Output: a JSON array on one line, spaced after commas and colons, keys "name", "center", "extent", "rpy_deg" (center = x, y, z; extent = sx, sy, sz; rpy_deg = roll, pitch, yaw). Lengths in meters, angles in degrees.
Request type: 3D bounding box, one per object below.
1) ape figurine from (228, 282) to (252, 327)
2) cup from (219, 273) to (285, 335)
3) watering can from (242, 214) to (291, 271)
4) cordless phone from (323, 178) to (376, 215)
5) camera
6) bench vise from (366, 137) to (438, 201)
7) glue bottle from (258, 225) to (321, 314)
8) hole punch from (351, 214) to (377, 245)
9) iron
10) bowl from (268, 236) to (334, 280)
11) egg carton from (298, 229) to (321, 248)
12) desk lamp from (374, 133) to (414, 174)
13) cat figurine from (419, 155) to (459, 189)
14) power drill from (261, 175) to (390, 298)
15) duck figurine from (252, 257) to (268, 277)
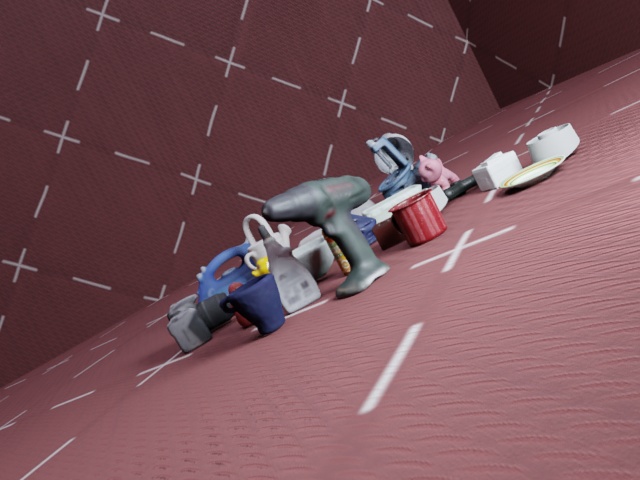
[{"name": "ape figurine", "center": [-0.155, 0.128, 1.177], "extent": [0.077, 0.092, 0.076], "rpy_deg": [-24, 7, 30]}, {"name": "cup", "center": [-0.115, 0.124, 1.017], "extent": [0.117, 0.095, 0.092], "rpy_deg": [-26, 7, 19]}, {"name": "watering can", "center": [-0.143, 0.016, 1.559], "extent": [0.100, 0.194, 0.173], "rpy_deg": [-25, 7, 25]}, {"name": "cordless phone", "center": [0.077, -0.112, 1.674], "extent": [0.148, 0.185, 0.094], "rpy_deg": [-32, 7, -27]}, {"name": "camera", "center": [-0.268, 0.169, 1.290], "extent": [0.137, 0.101, 0.143], "rpy_deg": [-29, 6, -5]}, {"name": "bench vise", "center": [0.230, -0.210, 1.645], "extent": [0.208, 0.220, 0.121], "rpy_deg": [-32, 8, -33]}, {"name": "glue bottle", "center": [-0.069, 0.048, 1.075], "extent": [0.078, 0.173, 0.037], "rpy_deg": [-28, 7, -1]}, {"name": "hole punch", "center": [0.080, -0.022, 1.372], "extent": [0.109, 0.091, 0.100], "rpy_deg": [-34, 8, -40]}, {"name": "iron", "center": [-0.270, 0.101, 1.668], "extent": [0.259, 0.141, 0.118], "rpy_deg": [-31, 7, -22]}, {"name": "bowl", "center": [-0.029, 0.056, 1.292], "extent": [0.167, 0.075, 0.167], "rpy_deg": [-28, 6, 4]}, {"name": "egg carton", "center": [0.014, 0.005, 1.535], "extent": [0.150, 0.069, 0.107], "rpy_deg": [-24, 8, 36]}, {"name": "desk lamp", "center": [0.248, -0.233, 1.784], "extent": [0.118, 0.213, 0.203], "rpy_deg": [-27, 7, 11]}, {"name": "cat figurine", "center": [0.313, -0.186, 1.560], "extent": [0.067, 0.118, 0.128], "rpy_deg": [-23, 8, 38]}, {"name": "power drill", "center": [0.025, -0.012, 0.987], "extent": [0.075, 0.208, 0.230], "rpy_deg": [-21, 10, 47]}, {"name": "duck figurine", "center": [-0.122, 0.081, 1.445], "extent": [0.104, 0.086, 0.077], "rpy_deg": [-28, 6, 6]}]
